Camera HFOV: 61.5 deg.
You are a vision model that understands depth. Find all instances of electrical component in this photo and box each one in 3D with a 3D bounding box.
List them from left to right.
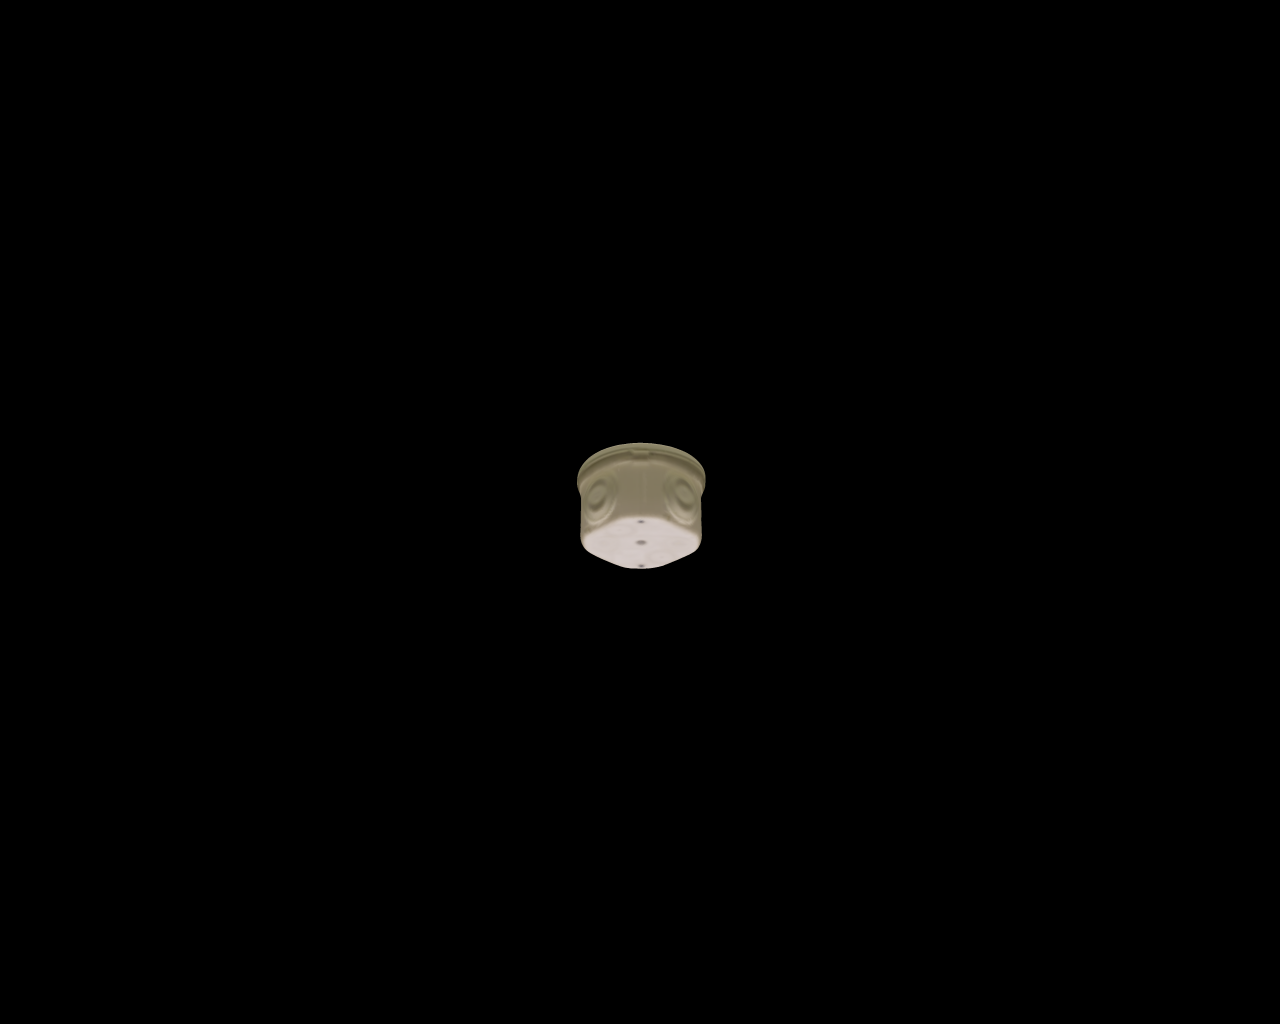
[{"bbox_3d":[0.001,-0.003,0.650,0.080,0.051,0.080,0,-28,0],"label":"electrical component"}]
